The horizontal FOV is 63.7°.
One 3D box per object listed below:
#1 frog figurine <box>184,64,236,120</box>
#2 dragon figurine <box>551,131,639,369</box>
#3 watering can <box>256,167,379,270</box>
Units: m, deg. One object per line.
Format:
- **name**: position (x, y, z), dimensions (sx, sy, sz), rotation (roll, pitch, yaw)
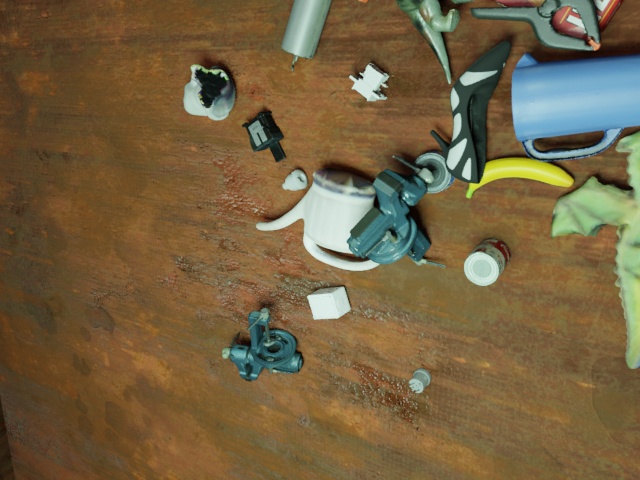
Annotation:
- **frog figurine**: position (-0.278, -0.360, 1.292), dimensions (0.137, 0.124, 0.158), rotation (54, 160, -2)
- **dragon figurine**: position (0.523, 0.000, 0.895), dimensions (0.246, 0.122, 0.403), rotation (35, 118, 39)
- **watering can**: position (0.004, -0.059, 1.175), dimensions (0.349, 0.105, 0.221), rotation (20, 112, 24)
